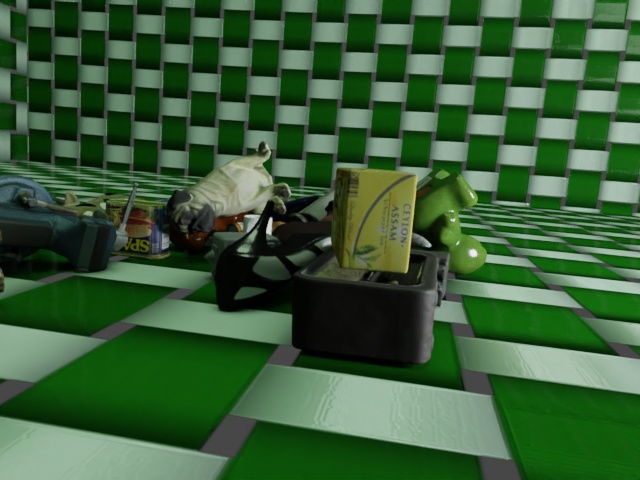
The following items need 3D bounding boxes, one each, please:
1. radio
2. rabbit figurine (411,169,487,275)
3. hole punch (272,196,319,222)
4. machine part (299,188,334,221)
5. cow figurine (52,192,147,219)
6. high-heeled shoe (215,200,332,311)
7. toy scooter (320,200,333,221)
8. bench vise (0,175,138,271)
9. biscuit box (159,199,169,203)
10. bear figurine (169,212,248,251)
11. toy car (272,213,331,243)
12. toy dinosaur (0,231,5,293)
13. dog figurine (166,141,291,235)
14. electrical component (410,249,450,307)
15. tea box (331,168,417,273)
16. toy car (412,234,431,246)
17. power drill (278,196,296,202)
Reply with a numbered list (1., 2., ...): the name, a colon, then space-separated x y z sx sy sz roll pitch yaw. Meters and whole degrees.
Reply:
1. radio: 0.059 0.057 0.577 0.131 0.073 0.229 6 10 12
2. rabbit figurine: 0.199 -0.005 0.862 0.159 0.170 0.121 -39 16 -7
3. hole punch: -0.059 -0.048 1.145 0.116 0.092 0.142 3 12 13
4. machine part: 0.020 -0.052 1.076 0.079 0.079 0.243 10 29 29
5. cow figurine: -0.391 -0.043 0.952 0.127 0.085 0.195 9 11 -7
6. high-heeled shoe: -0.037 0.051 0.691 0.086 0.145 0.248 7 -19 34
7. toy scooter: 0.057 -0.028 0.914 0.075 0.135 0.184 -4 11 -37
8. bench vise: -0.401 -0.031 0.760 0.241 0.128 0.223 21 20 37
9. biscuit box: -0.300 -0.049 1.098 0.059 0.062 0.203 3 9 -2
10. bear figurine: -0.204 -0.052 0.967 0.120 0.132 0.196 28 9 15
11. toy car: -0.002 -0.003 0.856 0.202 0.053 0.089 -3 44 39
12. toy dinosaur: -0.481 0.011 0.524 0.472 0.105 0.198 4 11 28
13. dog figurine: -0.163 -0.067 0.892 0.190 0.121 0.172 -26 -12 -15
14. electrical component: 0.119 0.044 0.746 0.115 0.058 0.134 9 10 14
15. tea box: 0.051 -0.029 0.575 0.068 0.098 0.170 4 10 -3
16. toy car: 0.140 -0.007 0.965 0.162 0.109 0.103 13 44 -2
17. power drill: -0.140 -0.099 1.331 0.207 0.086 0.232 14 4 -9
